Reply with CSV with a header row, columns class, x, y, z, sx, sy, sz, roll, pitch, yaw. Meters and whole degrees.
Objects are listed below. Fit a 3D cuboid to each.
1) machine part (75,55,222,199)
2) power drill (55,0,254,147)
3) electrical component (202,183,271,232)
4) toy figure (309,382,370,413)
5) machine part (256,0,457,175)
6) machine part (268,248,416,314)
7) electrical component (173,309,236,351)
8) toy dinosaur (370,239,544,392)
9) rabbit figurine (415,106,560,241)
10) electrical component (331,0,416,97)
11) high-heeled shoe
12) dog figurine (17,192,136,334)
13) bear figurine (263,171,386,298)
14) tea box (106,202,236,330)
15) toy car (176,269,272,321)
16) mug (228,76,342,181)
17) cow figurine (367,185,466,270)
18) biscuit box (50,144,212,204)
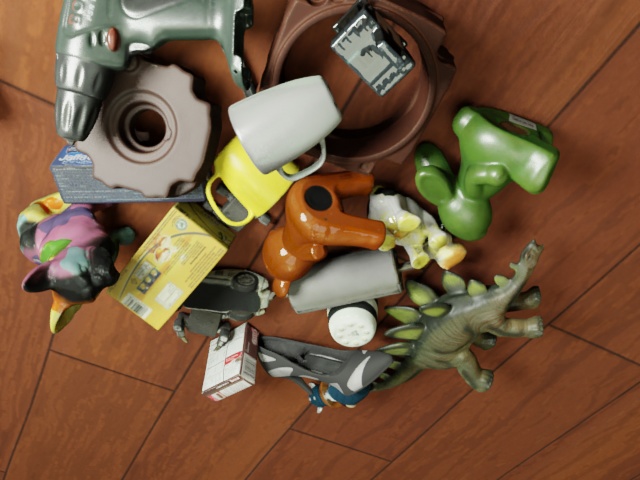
class,x,y,z,sx,sy,sz,roll,pitch,yaw
machine part,-0.208,-0.135,0.652,0.179,0.056,0.179,0,100,2
power drill,-0.177,-0.208,0.579,0.207,0.086,0.231,7,97,5
electrical component,-0.120,-0.041,0.785,0.094,0.021,0.063,34,122,-22
toy figure,0.033,0.279,0.986,0.058,0.064,0.154,21,149,-24
machine part,0.038,-0.189,0.629,0.201,0.087,0.200,19,125,-13
machine part,0.038,0.060,0.823,0.243,0.079,0.079,-14,125,13
electrical component,-0.195,0.144,0.914,0.102,0.045,0.078,20,127,-13
toy dinosaur,0.200,0.157,0.879,0.198,0.105,0.471,22,130,-5
rabbit figurine,0.198,-0.073,0.687,0.159,0.121,0.170,17,123,-3
electrical component,0.052,-0.178,0.509,0.074,0.119,0.048,36,120,-25
high-heeled shoe,-0.001,0.187,0.896,0.249,0.086,0.145,-33,101,39
dog figurine,-0.350,0.025,0.723,0.192,0.219,0.108,-7,123,6
bear figurine,-0.006,-0.003,0.737,0.132,0.120,0.195,-1,150,-15
tea box,-0.212,0.032,0.770,0.098,0.068,0.169,41,104,-12
toy car,-0.178,0.079,0.860,0.202,0.056,0.073,7,120,-4
mug,-0.027,-0.120,0.582,0.107,0.081,0.109,-27,116,10
cow figurine,0.135,-0.015,0.763,0.167,0.098,0.068,25,120,-39
biscuit box,-0.253,-0.091,0.729,0.203,0.059,0.062,0,128,2
